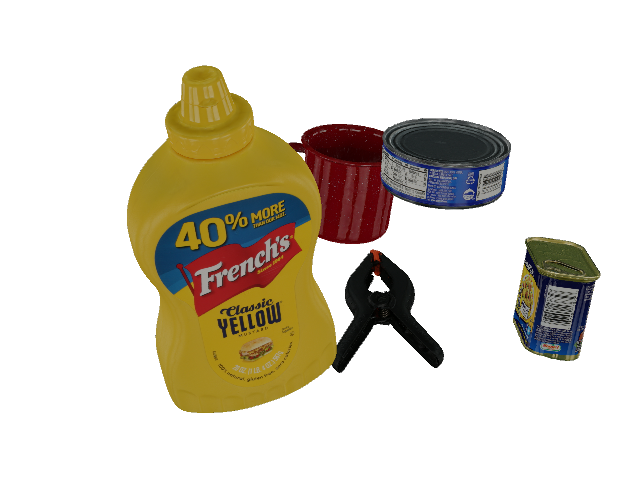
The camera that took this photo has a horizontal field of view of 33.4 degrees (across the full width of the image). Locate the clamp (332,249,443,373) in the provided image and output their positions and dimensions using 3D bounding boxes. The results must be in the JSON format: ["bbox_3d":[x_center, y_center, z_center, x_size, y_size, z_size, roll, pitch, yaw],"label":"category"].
[{"bbox_3d":[0.078,0.081,1.191,0.120,0.171,0.039,7,-42,1],"label":"clamp"}]

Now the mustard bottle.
[{"bbox_3d":[-0.046,0.000,0.537,0.096,0.191,0.058,-15,39,-11],"label":"mustard bottle"}]

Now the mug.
[{"bbox_3d":[0.013,-0.052,0.951,0.117,0.081,0.093,13,28,13],"label":"mug"}]

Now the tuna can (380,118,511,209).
[{"bbox_3d":[0.083,-0.052,0.718,0.086,0.034,0.086,2,26,-1],"label":"tuna can"}]

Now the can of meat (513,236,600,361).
[{"bbox_3d":[0.216,0.053,0.988,0.057,0.084,0.102,7,18,-1],"label":"can of meat"}]
